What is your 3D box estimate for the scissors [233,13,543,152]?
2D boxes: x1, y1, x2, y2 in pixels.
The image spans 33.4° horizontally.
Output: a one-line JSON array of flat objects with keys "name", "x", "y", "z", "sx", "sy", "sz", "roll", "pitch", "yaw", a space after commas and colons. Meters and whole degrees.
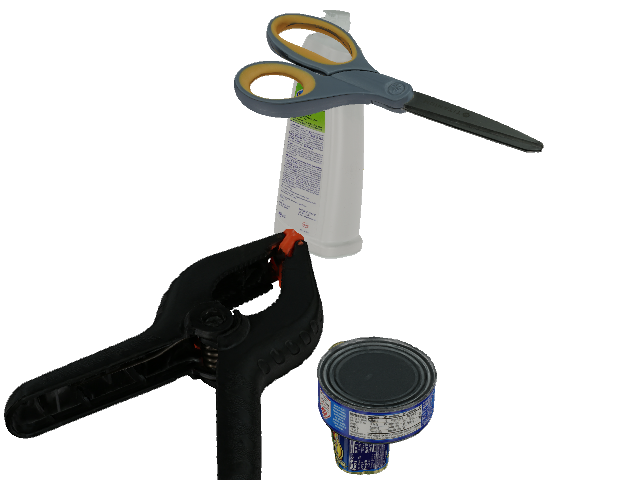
[{"name": "scissors", "x": 0.028, "y": -0.082, "z": 0.656, "sx": 0.096, "sy": 0.016, "sz": 0.202, "roll": -38, "pitch": 57, "yaw": -23}]

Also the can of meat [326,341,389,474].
[{"name": "can of meat", "x": 0.037, "y": 0.161, "z": 1.023, "sx": 0.057, "sy": 0.084, "sz": 0.102, "roll": -3, "pitch": 37, "yaw": -5}]

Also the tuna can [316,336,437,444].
[{"name": "tuna can", "x": 0.040, "y": 0.108, "z": 0.769, "sx": 0.086, "sy": 0.034, "sz": 0.086, "roll": 0, "pitch": 30, "yaw": 0}]

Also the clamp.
[{"name": "clamp", "x": -0.043, "y": 0.056, "z": 0.486, "sx": 0.120, "sy": 0.039, "sz": 0.171, "roll": 29, "pitch": 48, "yaw": 23}]

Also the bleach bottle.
[{"name": "bleach bottle", "x": 0.008, "y": -0.115, "z": 1.131, "sx": 0.067, "sy": 0.251, "sz": 0.103, "roll": -12, "pitch": 26, "yaw": -43}]
